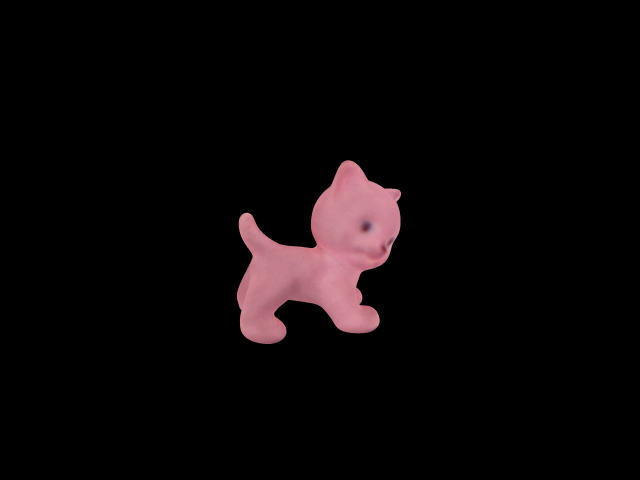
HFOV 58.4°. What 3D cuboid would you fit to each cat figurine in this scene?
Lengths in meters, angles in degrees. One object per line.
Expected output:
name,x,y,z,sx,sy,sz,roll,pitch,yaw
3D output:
cat figurine,0.004,0.001,0.400,0.128,0.118,0.067,-5,19,-15
